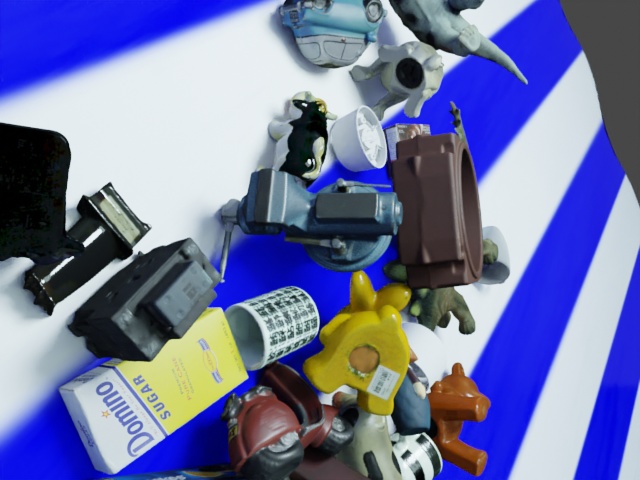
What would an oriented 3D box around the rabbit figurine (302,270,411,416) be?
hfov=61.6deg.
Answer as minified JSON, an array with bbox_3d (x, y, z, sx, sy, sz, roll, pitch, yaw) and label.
[{"bbox_3d":[0.049,0.121,0.707,0.122,0.173,0.162,16,92,-4],"label":"rabbit figurine"}]

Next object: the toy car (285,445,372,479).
[{"bbox_3d":[0.026,0.297,0.634,0.089,0.202,0.053,-36,146,-55],"label":"toy car"}]

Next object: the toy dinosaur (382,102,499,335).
[{"bbox_3d":[0.214,-0.005,0.925,0.198,0.105,0.471,30,66,-37],"label":"toy dinosaur"}]

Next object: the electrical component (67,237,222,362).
[{"bbox_3d":[-0.163,0.057,0.517,0.058,0.134,0.115,55,47,-25],"label":"electrical component"}]

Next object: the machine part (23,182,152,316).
[{"bbox_3d":[-0.231,0.009,0.528,0.084,0.039,0.139,58,45,-31],"label":"machine part"}]

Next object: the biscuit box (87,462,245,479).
[{"bbox_3d":[-0.139,0.271,0.551,0.202,0.059,0.063,15,73,-44],"label":"biscuit box"}]

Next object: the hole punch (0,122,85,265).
[{"bbox_3d":[-0.274,-0.044,0.456,0.142,0.092,0.115,6,100,-29],"label":"hole punch"}]

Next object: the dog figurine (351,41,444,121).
[{"bbox_3d":[0.173,-0.293,0.910,0.190,0.173,0.121,-37,119,-36],"label":"dog figurine"}]

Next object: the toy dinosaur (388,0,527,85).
[{"bbox_3d":[0.176,-0.403,0.895,0.131,0.192,0.404,-38,105,-1],"label":"toy dinosaur"}]

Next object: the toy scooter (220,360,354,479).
[{"bbox_3d":[-0.049,0.198,0.617,0.135,0.075,0.184,50,24,27],"label":"toy scooter"}]

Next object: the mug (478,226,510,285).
[{"bbox_3d":[0.349,0.031,1.084,0.109,0.081,0.107,39,47,-28],"label":"mug"}]

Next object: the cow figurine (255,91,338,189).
[{"bbox_3d":[-0.021,-0.144,0.729,0.068,0.098,0.167,29,62,-31],"label":"cow figurine"}]

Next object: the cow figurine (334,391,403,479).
[{"bbox_3d":[0.074,0.304,0.714,0.085,0.127,0.194,-15,90,-43],"label":"cow figurine"}]

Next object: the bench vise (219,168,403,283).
[{"bbox_3d":[-0.002,-0.012,0.691,0.240,0.224,0.129,48,32,-70],"label":"bench vise"}]

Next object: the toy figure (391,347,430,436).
[{"bbox_3d":[0.111,0.189,0.746,0.057,0.064,0.154,45,28,-53],"label":"toy figure"}]

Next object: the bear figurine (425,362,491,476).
[{"bbox_3d":[0.231,0.277,0.868,0.196,0.132,0.120,-3,94,-52],"label":"bear figurine"}]

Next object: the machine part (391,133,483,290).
[{"bbox_3d":[0.168,-0.036,0.737,0.201,0.087,0.201,3,80,-66],"label":"machine part"}]

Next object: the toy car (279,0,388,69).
[{"bbox_3d":[0.020,-0.310,0.805,0.161,0.109,0.102,-12,109,-37],"label":"toy car"}]
